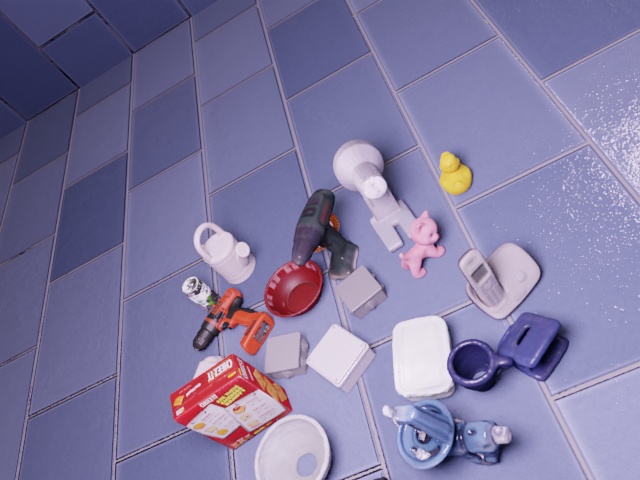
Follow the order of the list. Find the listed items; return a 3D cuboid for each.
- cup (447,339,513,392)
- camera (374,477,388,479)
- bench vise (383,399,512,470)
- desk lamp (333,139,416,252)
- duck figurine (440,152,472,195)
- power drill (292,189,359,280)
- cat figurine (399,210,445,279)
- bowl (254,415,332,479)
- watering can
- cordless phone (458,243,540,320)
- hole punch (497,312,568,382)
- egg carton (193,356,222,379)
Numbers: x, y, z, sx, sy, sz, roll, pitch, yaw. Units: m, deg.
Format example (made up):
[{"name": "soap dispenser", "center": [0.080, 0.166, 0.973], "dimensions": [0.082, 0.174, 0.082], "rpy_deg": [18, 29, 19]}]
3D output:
[{"name": "cup", "center": [0.304, 0.241, 1.061], "dimensions": [0.117, 0.095, 0.091], "rpy_deg": [-11, 52, 25]}, {"name": "camera", "center": [0.076, 0.493, 1.011], "dimensions": [0.137, 0.101, 0.143], "rpy_deg": [-34, 46, 6]}, {"name": "bench vise", "center": [0.207, 0.314, 0.979], "dimensions": [0.207, 0.220, 0.121], "rpy_deg": [-24, 48, 15]}, {"name": "desk lamp", "center": [0.134, -0.114, 1.353], "dimensions": [0.118, 0.214, 0.202], "rpy_deg": [-34, 46, 6]}, {"name": "duck figurine", "center": [0.315, -0.166, 1.367], "dimensions": [0.077, 0.086, 0.104], "rpy_deg": [-24, 48, 16]}, {"name": "power drill", "center": [0.012, 0.005, 1.344], "dimensions": [0.075, 0.209, 0.229], "rpy_deg": [-9, 53, 27]}, {"name": "cat figurine", "center": [0.222, 0.003, 1.276], "dimensions": [0.128, 0.118, 0.067], "rpy_deg": [-49, 46, -8]}, {"name": "bowl", "center": [-0.042, 0.441, 1.143], "dimensions": [0.167, 0.075, 0.167], "rpy_deg": [-17, 50, 21]}, {"name": "watering can", "center": [-0.254, 0.026, 1.507], "dimensions": [0.172, 0.195, 0.101], "rpy_deg": [-16, 50, 22]}, {"name": "cordless phone", "center": [0.342, 0.056, 1.113], "dimensions": [0.148, 0.186, 0.093], "rpy_deg": [-48, 46, -8]}, {"name": "hole punch", "center": [0.383, 0.190, 1.052], "dimensions": [0.100, 0.091, 0.109], "rpy_deg": [26, 74, 42]}, {"name": "egg carton", "center": [-0.250, 0.346, 1.350], "dimensions": [0.107, 0.070, 0.150], "rpy_deg": [-2, 56, 31]}]
